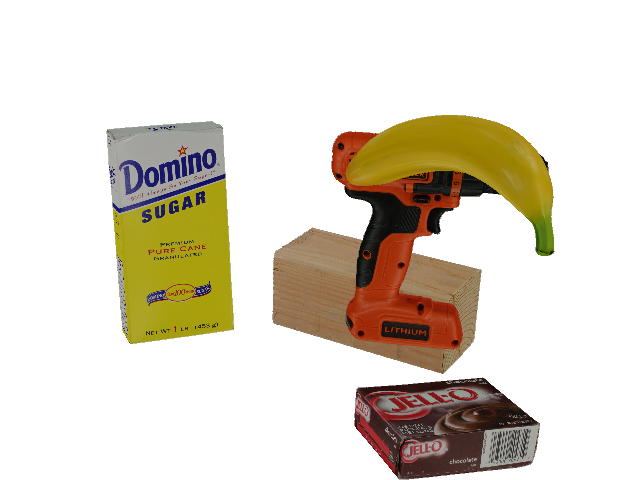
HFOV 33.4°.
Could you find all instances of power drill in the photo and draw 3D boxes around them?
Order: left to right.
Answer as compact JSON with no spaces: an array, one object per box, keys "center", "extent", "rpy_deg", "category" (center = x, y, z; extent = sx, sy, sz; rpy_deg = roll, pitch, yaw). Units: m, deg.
[{"center":[0.097,-0.002,0.932],"extent":[0.184,0.188,0.057],"rpy_deg":[5,17,4],"category":"power drill"}]

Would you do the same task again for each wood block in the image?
[{"center":[0.058,0.062,1.158],"extent":[0.206,0.091,0.090],"rpy_deg":[15,27,26],"category":"wood block"}]

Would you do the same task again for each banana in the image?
[{"center":[0.085,-0.050,0.700],"extent":[0.037,0.069,0.198],"rpy_deg":[25,0,-38],"category":"banana"}]

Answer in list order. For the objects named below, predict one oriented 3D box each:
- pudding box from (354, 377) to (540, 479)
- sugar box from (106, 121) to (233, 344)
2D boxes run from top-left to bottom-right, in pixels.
[{"center":[0.092,0.138,0.799],"extent":[0.113,0.039,0.090],"rpy_deg":[0,16,-20],"category":"pudding box"},{"center":[-0.125,-0.008,0.893],"extent":[0.093,0.176,0.048],"rpy_deg":[-7,16,-18],"category":"sugar box"}]
